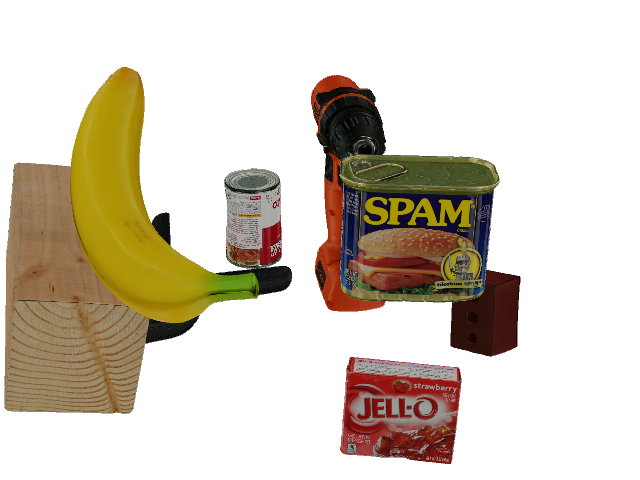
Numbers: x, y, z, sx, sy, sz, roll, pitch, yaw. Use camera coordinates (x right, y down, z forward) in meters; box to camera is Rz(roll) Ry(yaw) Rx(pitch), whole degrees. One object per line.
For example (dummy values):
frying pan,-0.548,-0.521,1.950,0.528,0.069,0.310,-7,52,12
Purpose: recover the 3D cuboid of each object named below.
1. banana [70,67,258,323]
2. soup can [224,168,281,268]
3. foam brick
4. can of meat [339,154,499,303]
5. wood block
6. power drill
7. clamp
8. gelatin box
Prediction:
banana,-0.097,-0.020,0.562,0.069,0.198,0.037,-24,-40,-11
soup can,-0.081,-0.027,1.273,0.068,0.102,0.068,0,27,0
foam brick,0.169,0.074,1.099,0.053,0.078,0.051,11,17,40
can of meat,0.062,-0.008,0.703,0.102,0.084,0.057,2,24,0
wood block,-0.187,0.029,0.798,0.090,0.091,0.206,5,28,-19
power drill,0.026,-0.038,0.918,0.057,0.188,0.184,-2,21,-4
clamp,-0.150,0.040,1.025,0.165,0.036,0.209,27,36,26
gelatin box,0.062,0.133,0.835,0.089,0.073,0.030,5,20,4
